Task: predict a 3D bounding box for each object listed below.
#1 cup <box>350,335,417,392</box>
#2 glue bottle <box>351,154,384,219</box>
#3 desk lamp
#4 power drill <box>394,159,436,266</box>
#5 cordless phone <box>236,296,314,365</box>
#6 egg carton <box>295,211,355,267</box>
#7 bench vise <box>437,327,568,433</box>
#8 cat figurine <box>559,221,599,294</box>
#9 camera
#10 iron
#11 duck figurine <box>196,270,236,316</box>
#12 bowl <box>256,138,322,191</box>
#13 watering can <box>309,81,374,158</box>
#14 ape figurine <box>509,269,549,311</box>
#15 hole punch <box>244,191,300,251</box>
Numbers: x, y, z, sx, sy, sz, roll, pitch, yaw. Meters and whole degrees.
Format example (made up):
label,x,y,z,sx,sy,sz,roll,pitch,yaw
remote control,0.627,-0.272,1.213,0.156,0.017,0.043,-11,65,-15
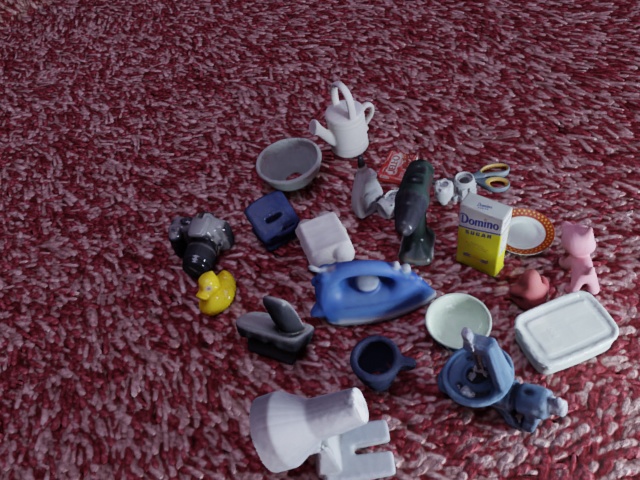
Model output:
label,x,y,z,sx,sy,sz,roll,pitch,yaw
cup,0.118,0.235,1.043,0.117,0.095,0.091,1,51,14
glue bottle,0.102,-0.127,1.296,0.078,0.173,0.037,-33,52,-15
desk lamp,0.008,0.312,0.925,0.203,0.214,0.118,-12,49,3
power drill,0.196,-0.045,1.184,0.075,0.209,0.230,4,52,16
cordless phone,-0.098,0.148,1.103,0.147,0.185,0.094,9,54,19
egg carton,0.012,0.005,1.275,0.107,0.069,0.150,-22,50,-6
bench vise,0.296,0.216,0.938,0.207,0.220,0.121,2,51,14
cat figurine,0.509,0.026,1.117,0.067,0.118,0.127,-6,50,8
camera,-0.286,0.010,1.315,0.143,0.101,0.137,1,51,13
iron,0.101,0.083,1.143,0.258,0.142,0.118,-7,50,7
duck figurine,-0.230,0.101,1.237,0.077,0.086,0.105,17,56,24
bowl,-0.073,-0.178,1.441,0.167,0.075,0.167,-6,50,7
watering can,0.057,-0.305,1.440,0.100,0.194,0.173,28,61,30
ape figurine,0.406,0.090,1.103,0.077,0.092,0.076,-5,50,8
hole punch,-0.106,-0.046,1.329,0.109,0.091,0.100,-31,51,-14
